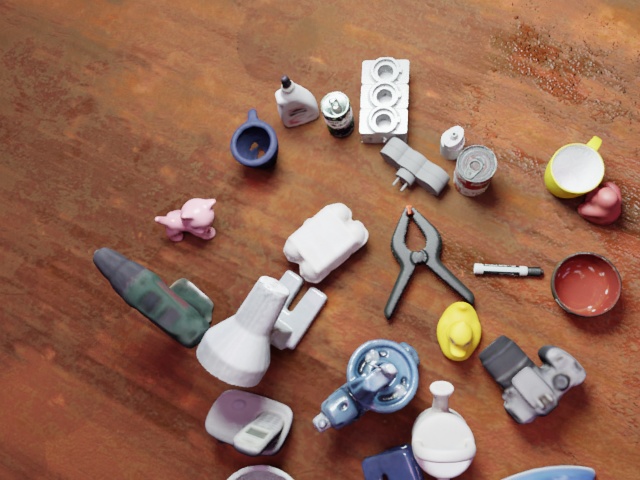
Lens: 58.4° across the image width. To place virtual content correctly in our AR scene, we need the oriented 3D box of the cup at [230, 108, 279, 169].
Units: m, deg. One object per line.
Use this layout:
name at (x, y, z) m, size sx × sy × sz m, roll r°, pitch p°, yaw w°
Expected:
cup at (-0.120, -0.188, 1.119) m, size 0.091 × 0.095 × 0.118 m, roll -7°, pitch 78°, yaw 8°

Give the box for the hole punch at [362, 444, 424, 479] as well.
hole punch at (0.125, 0.415, 0.969) m, size 0.101 × 0.091 × 0.108 m, roll -21°, pitch 77°, yaw 5°

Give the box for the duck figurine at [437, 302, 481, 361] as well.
duck figurine at (0.245, 0.159, 1.001) m, size 0.077 × 0.086 × 0.104 m, roll 8°, pitch 81°, yaw 11°

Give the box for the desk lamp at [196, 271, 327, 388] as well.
desk lamp at (-0.098, 0.144, 0.992) m, size 0.117 × 0.214 × 0.203 m, roll 33°, pitch 86°, yaw 14°

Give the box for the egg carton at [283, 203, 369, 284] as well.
egg carton at (0.010, 0.004, 1.076) m, size 0.150 × 0.069 × 0.107 m, roll -41°, pitch 76°, yaw 0°

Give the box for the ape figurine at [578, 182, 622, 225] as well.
ape figurine at (0.495, -0.067, 1.002) m, size 0.078 × 0.092 × 0.076 m, roll -23°, pitch 77°, yaw 4°

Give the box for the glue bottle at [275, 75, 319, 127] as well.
glue bottle at (-0.051, -0.268, 1.083) m, size 0.078 × 0.173 × 0.037 m, roll -21°, pitch 77°, yaw 5°

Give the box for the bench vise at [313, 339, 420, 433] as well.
bench vise at (0.082, 0.254, 0.940) m, size 0.121 × 0.220 × 0.207 m, roll 33°, pitch 86°, yaw 14°

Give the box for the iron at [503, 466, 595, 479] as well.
iron at (0.339, 0.440, 0.905) m, size 0.258 × 0.141 × 0.118 m, roll -31°, pitch 76°, yaw 2°

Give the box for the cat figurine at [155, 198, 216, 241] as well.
cat figurine at (-0.252, -0.042, 1.100) m, size 0.127 × 0.118 × 0.067 m, roll -6°, pitch 78°, yaw 8°

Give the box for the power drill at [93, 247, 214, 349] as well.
power drill at (-0.280, 0.106, 1.030) m, size 0.229 × 0.208 × 0.076 m, roll 37°, pitch 87°, yaw 14°

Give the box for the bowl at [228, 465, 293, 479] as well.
bowl at (-0.096, 0.475, 1.001) m, size 0.167 × 0.075 × 0.167 m, roll -2°, pitch 79°, yaw 9°

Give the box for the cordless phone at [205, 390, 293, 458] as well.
cordless phone at (-0.133, 0.319, 0.979) m, size 0.147 × 0.185 × 0.094 m, roll 12°, pitch 81°, yaw 11°

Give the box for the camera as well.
camera at (0.348, 0.219, 0.966) m, size 0.143 × 0.101 × 0.136 m, roll -40°, pitch 76°, yaw 0°

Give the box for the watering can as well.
watering can at (0.195, 0.321, 0.923) m, size 0.101 × 0.194 × 0.173 m, roll -23°, pitch 77°, yaw 4°
